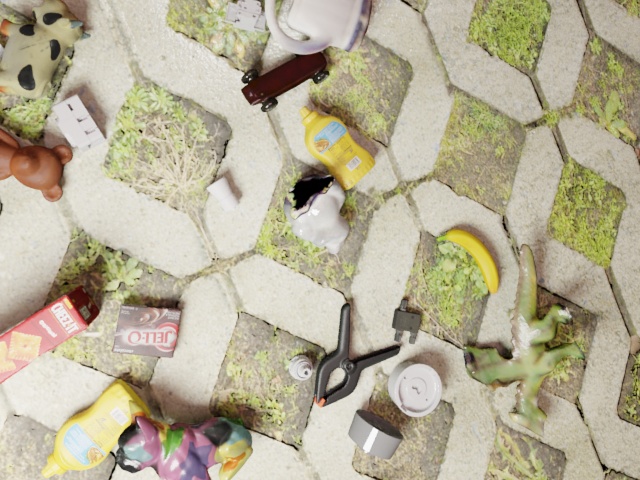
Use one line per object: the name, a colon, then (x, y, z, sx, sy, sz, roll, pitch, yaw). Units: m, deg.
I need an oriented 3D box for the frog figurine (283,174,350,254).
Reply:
frog figurine: (0.003, -0.054, 1.064, 0.139, 0.123, 0.156, -56, 138, -19)

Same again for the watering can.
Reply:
watering can: (0.010, -0.532, 1.085, 0.224, 0.103, 0.353, 17, 72, -15)

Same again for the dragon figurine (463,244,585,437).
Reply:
dragon figurine: (0.437, 0.237, 1.158, 0.243, 0.122, 0.410, -23, 92, -8)
